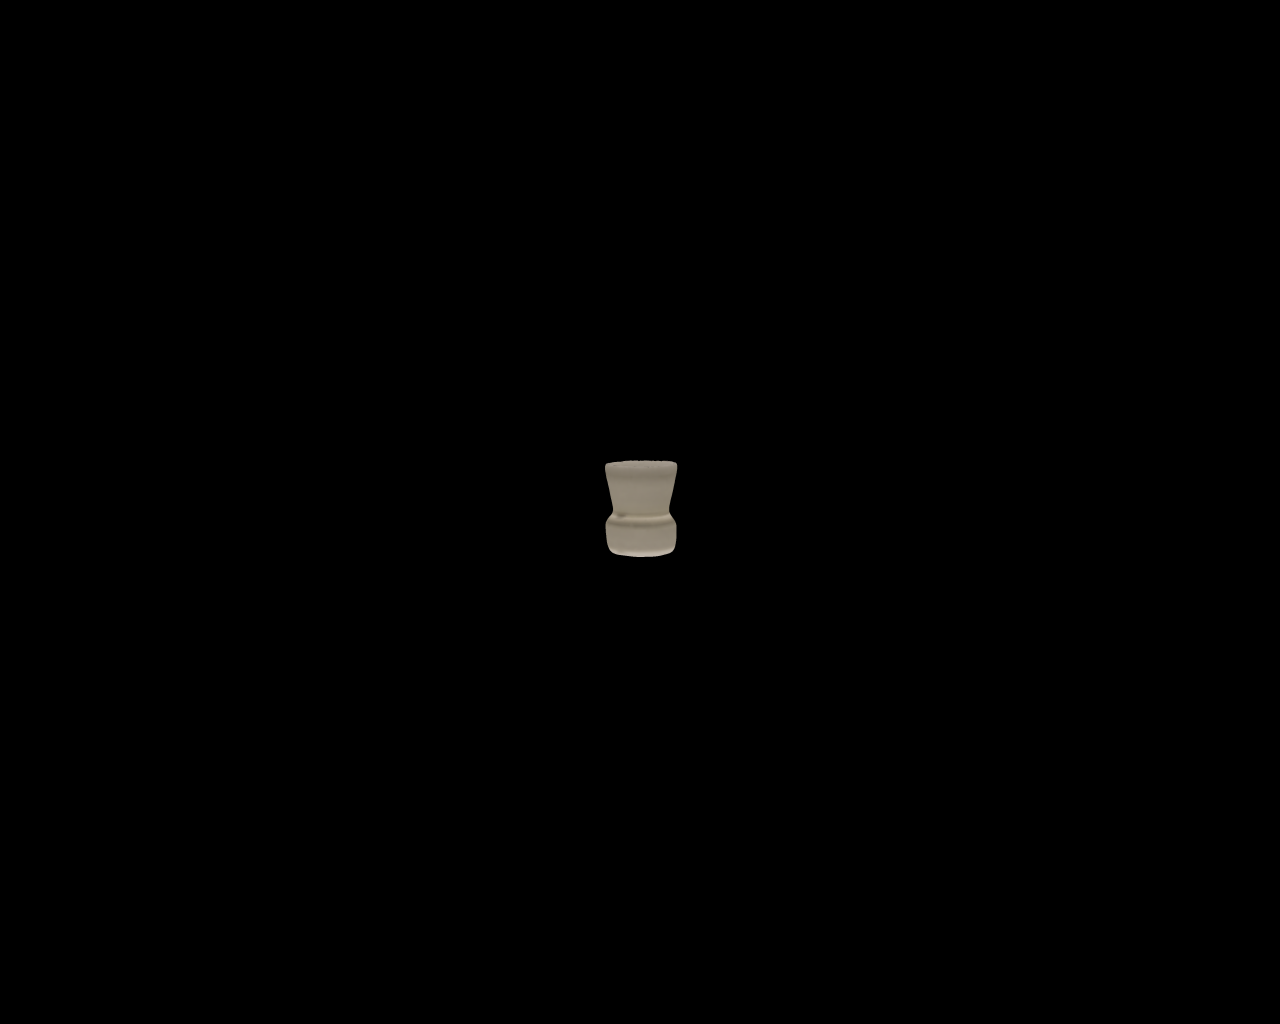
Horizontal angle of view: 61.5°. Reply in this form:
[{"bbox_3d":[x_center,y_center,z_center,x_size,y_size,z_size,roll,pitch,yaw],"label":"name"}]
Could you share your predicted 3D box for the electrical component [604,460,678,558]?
[{"bbox_3d":[0.001,-0.003,0.650,0.045,0.055,0.045,0,8,0],"label":"electrical component"}]
